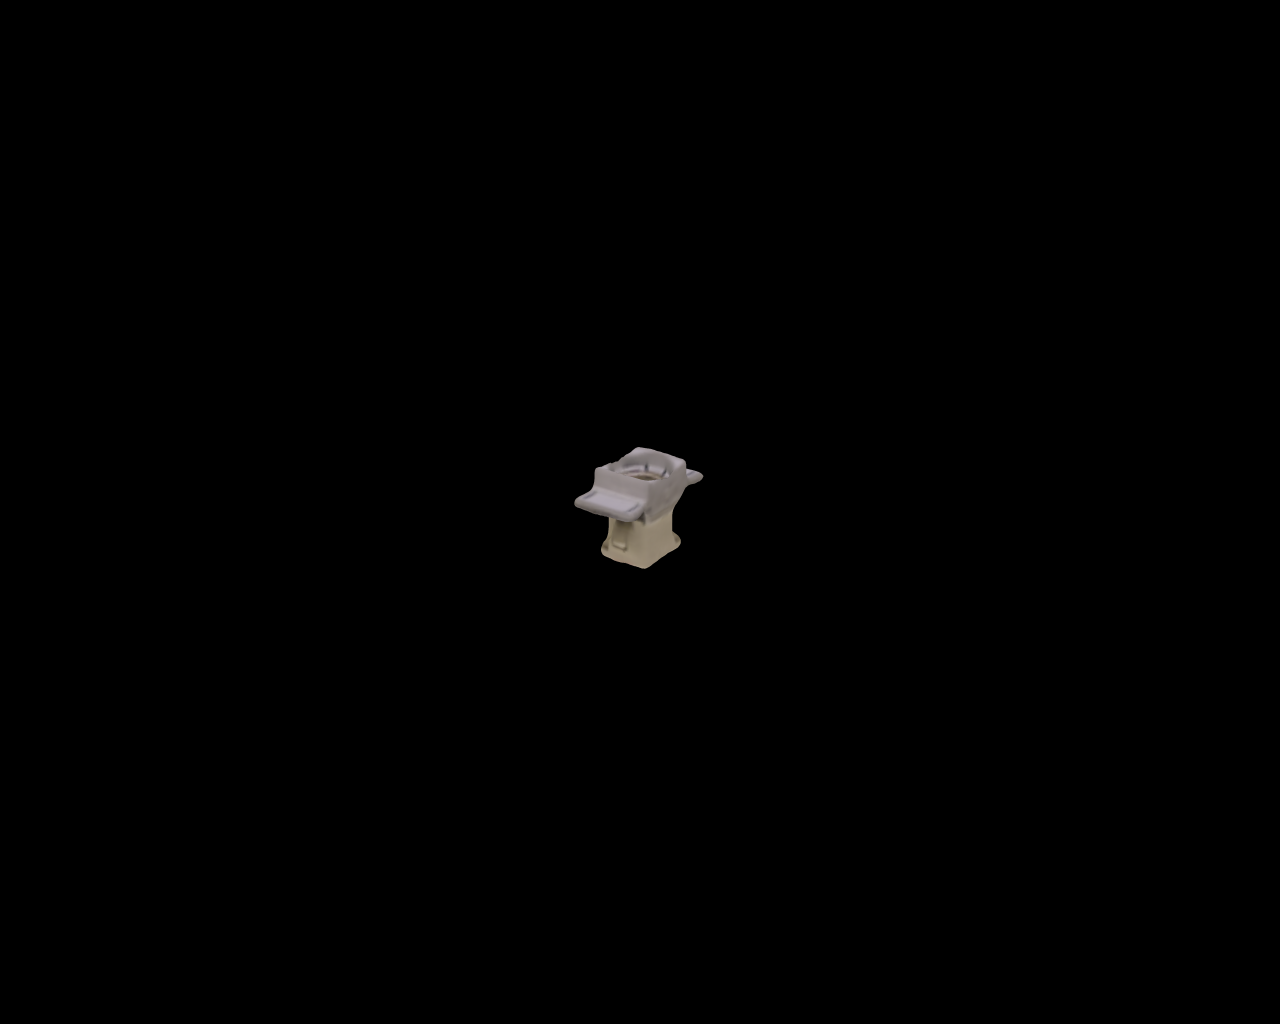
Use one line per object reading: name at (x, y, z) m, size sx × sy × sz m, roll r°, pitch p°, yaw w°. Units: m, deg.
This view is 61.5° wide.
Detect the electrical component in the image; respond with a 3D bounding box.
electrical component at (0.001, -0.003, 0.650) m, size 0.042 × 0.063 × 0.081 m, roll 17°, pitch 29°, yaw 32°
